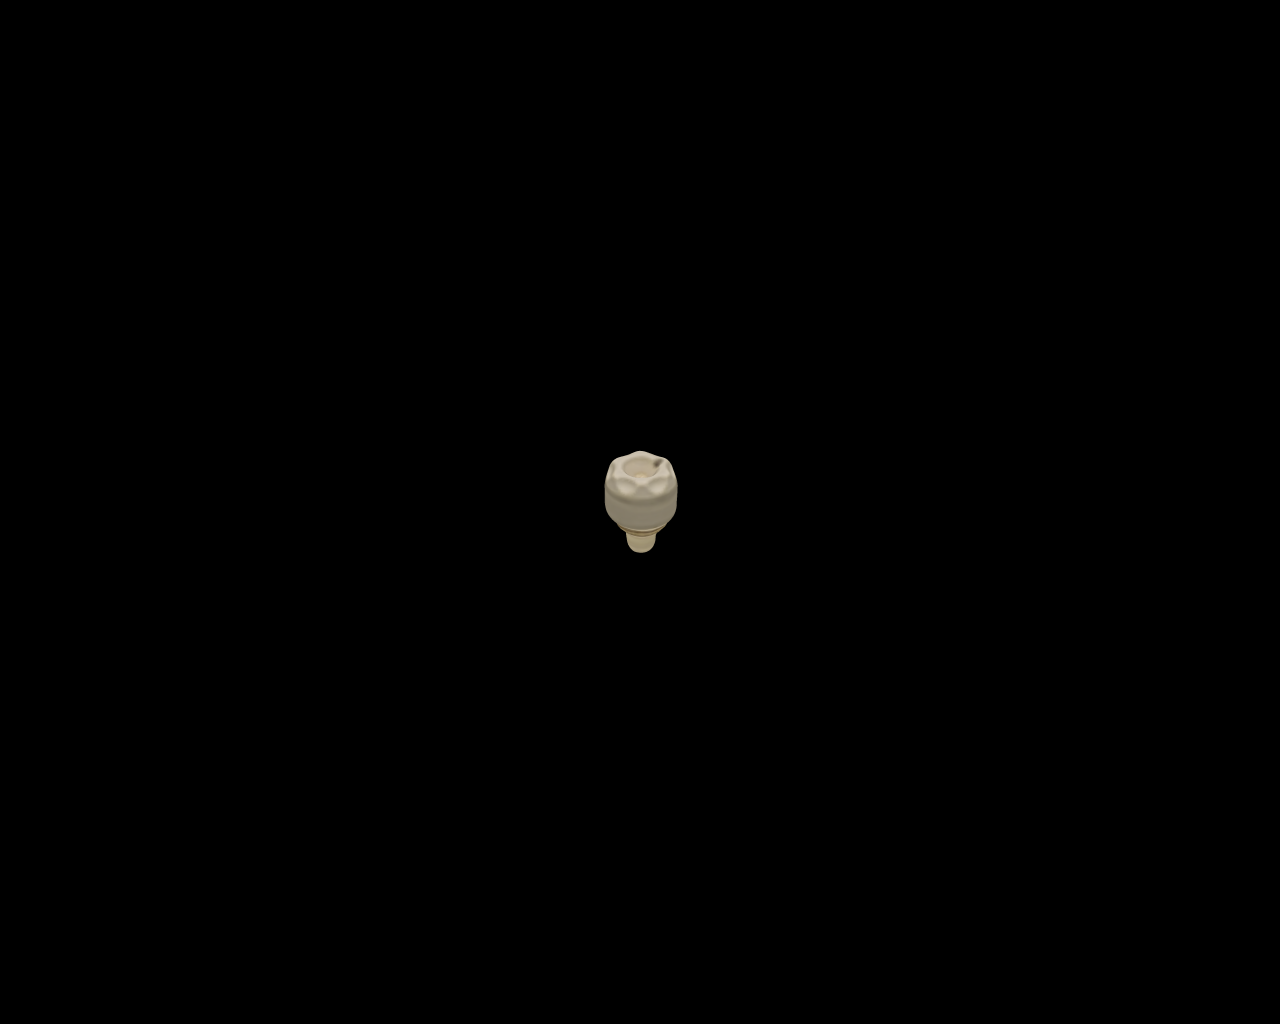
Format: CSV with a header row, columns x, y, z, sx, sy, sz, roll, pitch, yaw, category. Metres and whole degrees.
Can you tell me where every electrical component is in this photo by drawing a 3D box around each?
x,y,z,sx,sy,sz,roll,pitch,yaw,category
0.001,-0.003,0.650,0.043,0.062,0.043,0,35,0,electrical component
